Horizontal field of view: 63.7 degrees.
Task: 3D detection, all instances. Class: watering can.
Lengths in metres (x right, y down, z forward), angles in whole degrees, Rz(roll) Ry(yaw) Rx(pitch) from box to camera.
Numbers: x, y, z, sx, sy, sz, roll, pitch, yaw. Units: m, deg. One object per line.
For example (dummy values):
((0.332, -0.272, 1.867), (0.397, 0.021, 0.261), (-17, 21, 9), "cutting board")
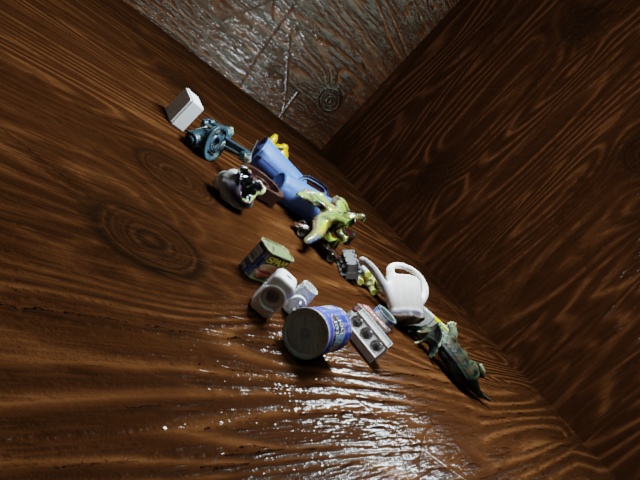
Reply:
((0.268, 0.181, 1.817), (0.346, 0.102, 0.228), (16, 60, -36), "watering can")

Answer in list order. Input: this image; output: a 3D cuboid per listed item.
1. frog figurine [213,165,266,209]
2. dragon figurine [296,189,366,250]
((-0.251, -0.152, 1.491), (0.159, 0.124, 0.136), (5, -12, 46), "frog figurine")
((0.005, -0.091, 1.803), (0.246, 0.120, 0.412), (41, 27, 25), "dragon figurine")
